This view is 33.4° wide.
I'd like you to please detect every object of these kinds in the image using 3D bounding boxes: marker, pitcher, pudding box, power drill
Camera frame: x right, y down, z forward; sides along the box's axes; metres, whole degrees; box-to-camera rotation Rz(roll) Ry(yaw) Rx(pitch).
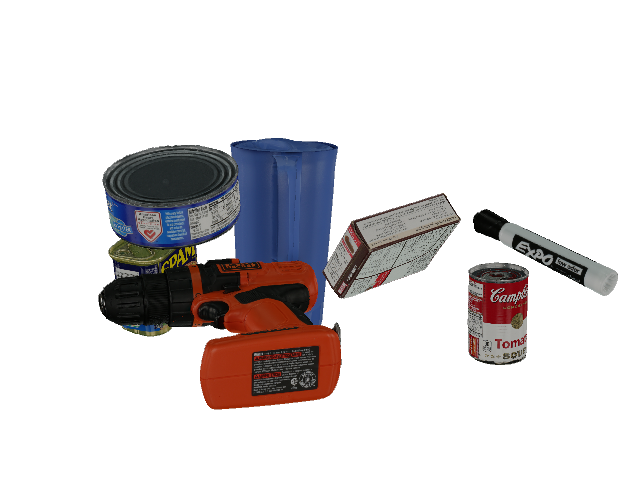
[{"bbox_3d":[0.157,0.006,0.762,0.020,0.020,0.121,0,23,-45],"label":"marker"},{"bbox_3d":[-0.048,-0.004,1.334,0.145,0.243,0.148,11,14,38],"label":"pitcher"},{"bbox_3d":[0.067,0.005,1.019,0.113,0.039,0.090,-19,-25,-31],"label":"pudding box"},{"bbox_3d":[-0.074,0.065,0.835,0.184,0.057,0.188,-6,21,-15],"label":"power drill"}]

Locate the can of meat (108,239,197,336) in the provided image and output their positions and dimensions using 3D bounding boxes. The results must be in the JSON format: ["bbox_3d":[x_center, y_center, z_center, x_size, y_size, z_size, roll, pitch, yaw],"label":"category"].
[{"bbox_3d":[-0.159,0.034,1.043,0.057,0.084,0.102,9,27,19],"label":"can of meat"}]

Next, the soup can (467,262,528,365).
[{"bbox_3d":[0.203,0.084,1.225,0.068,0.102,0.068,-2,15,0],"label":"soup can"}]

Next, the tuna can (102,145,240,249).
[{"bbox_3d":[-0.094,-0.029,0.683,0.086,0.034,0.086,-2,30,1],"label":"tuna can"}]
